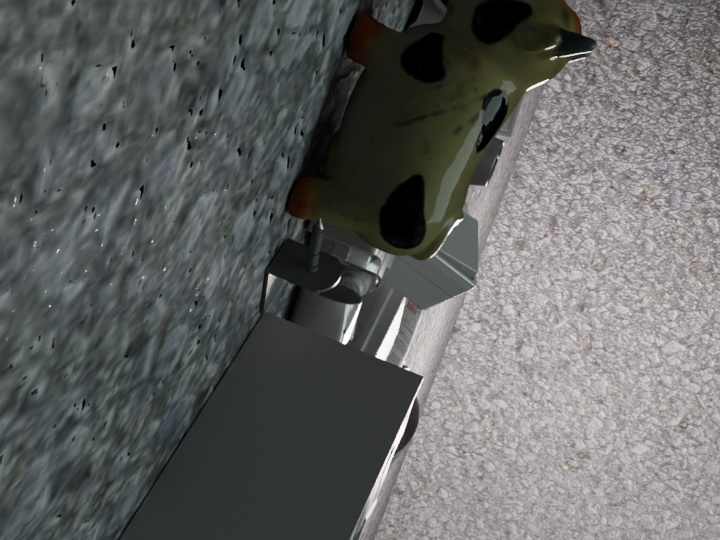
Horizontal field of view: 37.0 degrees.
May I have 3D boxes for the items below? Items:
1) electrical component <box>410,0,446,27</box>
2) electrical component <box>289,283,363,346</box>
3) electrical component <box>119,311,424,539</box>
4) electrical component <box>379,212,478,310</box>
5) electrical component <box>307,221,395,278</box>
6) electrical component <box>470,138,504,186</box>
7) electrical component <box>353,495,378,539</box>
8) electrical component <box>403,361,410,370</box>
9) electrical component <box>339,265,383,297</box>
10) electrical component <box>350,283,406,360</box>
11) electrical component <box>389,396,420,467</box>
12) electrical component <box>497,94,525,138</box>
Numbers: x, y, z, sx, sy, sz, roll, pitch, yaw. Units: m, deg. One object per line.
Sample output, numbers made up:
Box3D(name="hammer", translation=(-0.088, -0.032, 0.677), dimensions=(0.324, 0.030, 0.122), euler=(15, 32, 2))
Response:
Box3D(name="electrical component", translation=(0.068, -0.189, 0.737), dimensions=(0.074, 0.052, 0.138), euler=(9, 103, -81))
Box3D(name="electrical component", translation=(-0.026, 0.045, 0.759), dimensions=(0.079, 0.043, 0.077), euler=(-40, 151, -72))
Box3D(name="electrical component", translation=(-0.048, 0.124, 0.610), dimensions=(0.060, 0.105, 0.186), euler=(103, 12, -46))
Box3D(name="electrical component", translation=(0.042, -0.024, 0.801), dimensions=(0.061, 0.096, 0.061), euler=(-25, -135, 34))
Box3D(name="electrical component", translation=(0.000, -0.030, 0.715), dimensions=(0.089, 0.050, 0.055), euler=(42, 69, -81))
Box3D(name="electrical component", translation=(0.084, -0.098, 0.978), dimensions=(0.079, 0.077, 0.043), euler=(101, 14, -52))
Box3D(name="electrical component", translation=(-0.054, 0.259, 0.965), dimensions=(0.062, 0.089, 0.150), euler=(-34, 145, -75))
Box3D(name="electrical component", translation=(0.013, 0.115, 1.120), dimensions=(0.096, 0.061, 0.061), euler=(2, 110, -81))
Box3D(name="electrical component", translation=(0.000, 0.000, 0.824), dimensions=(0.078, 0.040, 0.040), euler=(-58, 167, -51))
Box3D(name="electrical component", translation=(-0.011, 0.064, 0.857), dimensions=(0.078, 0.057, 0.113), euler=(100, 15, -54))
Box3D(name="electrical component", translation=(-0.002, 0.138, 0.968), dimensions=(0.099, 0.099, 0.064), euler=(-61, 174, -42))
Box3D(name="electrical component", translation=(0.112, -0.181, 0.971), dimensions=(0.121, 0.079, 0.063), euler=(102, -3, -49))
